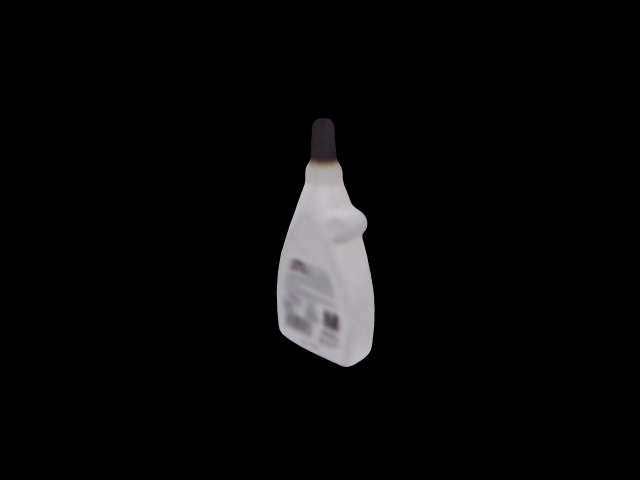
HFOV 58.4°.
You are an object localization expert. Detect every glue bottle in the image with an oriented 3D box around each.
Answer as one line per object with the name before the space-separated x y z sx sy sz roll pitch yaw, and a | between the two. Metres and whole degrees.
glue bottle | 0.004 0.001 0.400 0.077 0.173 0.037 21 33 36
